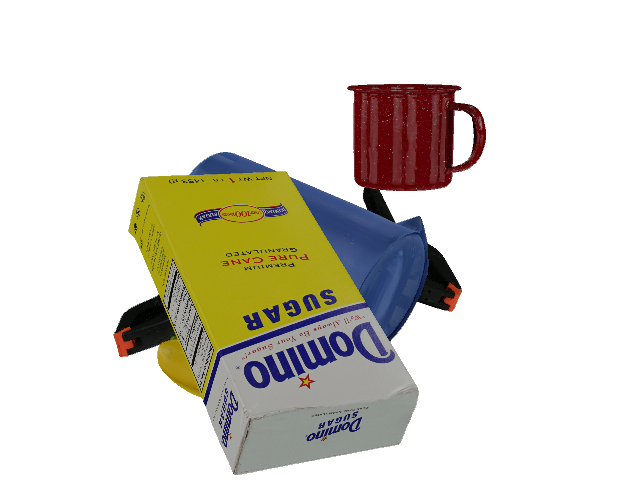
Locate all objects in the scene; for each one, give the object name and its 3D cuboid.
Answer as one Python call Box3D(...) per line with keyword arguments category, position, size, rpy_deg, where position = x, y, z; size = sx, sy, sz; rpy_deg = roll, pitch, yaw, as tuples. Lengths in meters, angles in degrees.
Box3D(category="mug", position=(0.079, -0.085, 0.871), size=(0.117, 0.081, 0.093), rpy_deg=(5, 12, 26))
Box3D(category="pitcher", position=(-0.030, 0.013, 1.043), size=(0.243, 0.145, 0.149), rpy_deg=(27, 29, 28))
Box3D(category="sugar box", position=(-0.029, 0.033, 0.552), size=(0.093, 0.048, 0.176), rpy_deg=(-5, 41, -28))
Box3D(category="clamp", position=(-0.151, 0.073, 1.163), size=(0.120, 0.039, 0.171), rpy_deg=(-6, 25, 33))
Box3D(category="banana", position=(-0.054, 0.102, 0.814), size=(0.198, 0.037, 0.069), rpy_deg=(12, 26, 27))
Box3D(category="clamp", position=(0.071, 0.015, 1.247), size=(0.164, 0.036, 0.210), rpy_deg=(-22, 52, -39))
